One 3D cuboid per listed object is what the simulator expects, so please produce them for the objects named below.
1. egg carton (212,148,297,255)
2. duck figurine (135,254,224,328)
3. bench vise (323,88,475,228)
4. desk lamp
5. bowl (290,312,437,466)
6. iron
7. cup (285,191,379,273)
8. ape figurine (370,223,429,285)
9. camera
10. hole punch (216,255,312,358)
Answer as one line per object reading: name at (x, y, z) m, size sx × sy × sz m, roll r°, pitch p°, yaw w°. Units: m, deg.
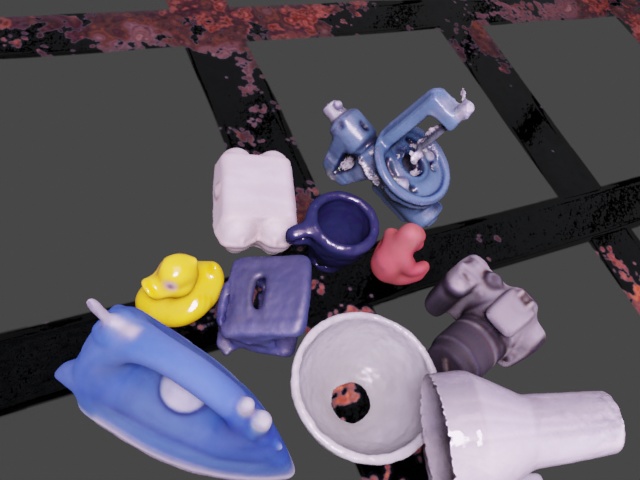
egg carton at (-0.085, -0.052, 0.738) m, size 0.107 × 0.069 × 0.150 m, roll 2°, pitch 58°, yaw -16°
duck figurine at (-0.155, 0.046, 0.643) m, size 0.105 × 0.086 × 0.077 m, roll -24°, pitch 68°, yaw -28°
bench vise at (0.095, -0.126, 0.749) m, size 0.207 × 0.219 × 0.121 m, roll 23°, pitch 54°, yaw -2°
desk lamp at (0.176, 0.203, 0.566) m, size 0.203 × 0.213 × 0.118 m, roll 2°, pitch 58°, yaw -16°
bowl at (0.043, 0.169, 0.632) m, size 0.168 × 0.074 × 0.167 m, roll 8°, pitch 56°, yaw -12°
iron at (-0.123, 0.146, 0.554) m, size 0.258 × 0.141 × 0.119 m, roll 29°, pitch 55°, yaw 3°
cup at (0.007, 0.003, 0.716) m, size 0.118 × 0.095 × 0.091 m, roll -12°, pitch 62°, yaw -23°
ape figurine at (0.108, 0.013, 0.742) m, size 0.076 × 0.092 × 0.077 m, roll -12°, pitch 62°, yaw -23°
camera at (0.189, 0.104, 0.703) m, size 0.137 × 0.100 × 0.143 m, roll -31°, pitch 71°, yaw -31°
hole punch at (-0.064, 0.072, 0.651) m, size 0.101 × 0.091 × 0.108 m, roll 11°, pitch 56°, yaw -10°
